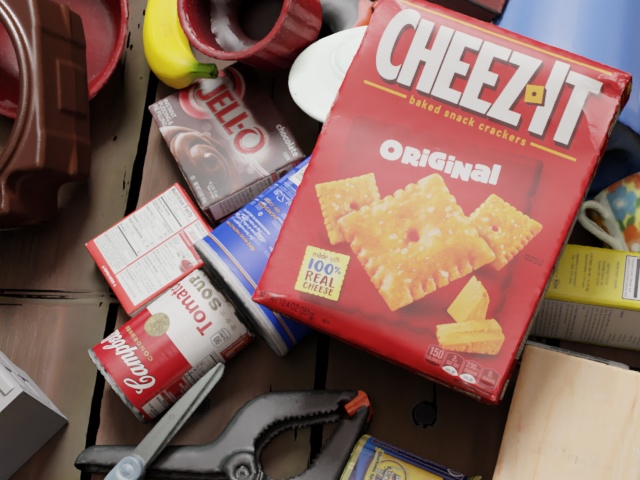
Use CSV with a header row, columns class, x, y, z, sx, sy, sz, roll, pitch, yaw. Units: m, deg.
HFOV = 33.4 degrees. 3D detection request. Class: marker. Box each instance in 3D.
class,x,y,z,sx,sy,sz,roll,pitch,yaw
marker,0.182,0.088,0.746,0.121,0.020,0.020,13,70,14

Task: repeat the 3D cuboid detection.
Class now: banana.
class,x,y,z,sx,sy,sz,roll,pitch,yaw
banana,-0.115,-0.189,0.890,0.070,0.037,0.198,-14,52,11

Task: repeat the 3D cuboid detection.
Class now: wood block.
class,x,y,z,sx,sy,sz,roll,pitch,yaw
wood block,0.147,0.185,0.671,0.090,0.091,0.206,13,70,13

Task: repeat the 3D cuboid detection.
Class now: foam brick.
class,x,y,z,sx,sy,sz,roll,pitch,yaw
foam brick,0.104,-0.187,0.796,0.051,0.078,0.053,22,78,-11

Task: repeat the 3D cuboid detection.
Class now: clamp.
class,x,y,z,sx,sy,sz,roll,pitch,yaw
clamp,-0.060,0.162,0.743,0.210,0.036,0.165,-38,66,-9

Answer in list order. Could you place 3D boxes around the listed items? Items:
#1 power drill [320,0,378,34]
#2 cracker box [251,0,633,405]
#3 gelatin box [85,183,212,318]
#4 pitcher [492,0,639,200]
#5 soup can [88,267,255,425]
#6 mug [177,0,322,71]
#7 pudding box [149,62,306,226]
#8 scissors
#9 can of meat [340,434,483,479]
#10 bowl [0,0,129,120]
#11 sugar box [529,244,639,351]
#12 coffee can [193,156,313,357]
class,x,y,z,sx,sy,sz,roll,pitch,yaw
power drill,0.024,-0.224,0.881,0.188,0.057,0.184,35,77,21
cracker box,0.076,-0.027,0.663,0.164,0.072,0.214,23,89,13
gelatin box,-0.124,0.011,0.821,0.089,0.030,0.073,-34,65,-6
pitcher,0.199,-0.160,0.789,0.149,0.145,0.242,18,66,-8
soup can,-0.106,0.075,0.770,0.102,0.068,0.068,-38,67,-8
mug,-0.049,-0.187,0.809,0.093,0.081,0.117,-3,87,22
pudding box,-0.072,-0.079,0.845,0.090,0.039,0.113,-28,65,-4
scissors,-0.125,0.177,0.721,0.201,0.016,0.096,-34,68,-7
can of meat,0.050,0.189,0.703,0.084,0.057,0.102,20,71,18
bowl,-0.221,-0.174,0.885,0.162,0.055,0.162,-1,88,16
sugar box,0.224,0.044,0.718,0.176,0.093,0.048,5,68,10
coffee can,-0.005,0.001,0.766,0.140,0.103,0.103,-38,67,-8
